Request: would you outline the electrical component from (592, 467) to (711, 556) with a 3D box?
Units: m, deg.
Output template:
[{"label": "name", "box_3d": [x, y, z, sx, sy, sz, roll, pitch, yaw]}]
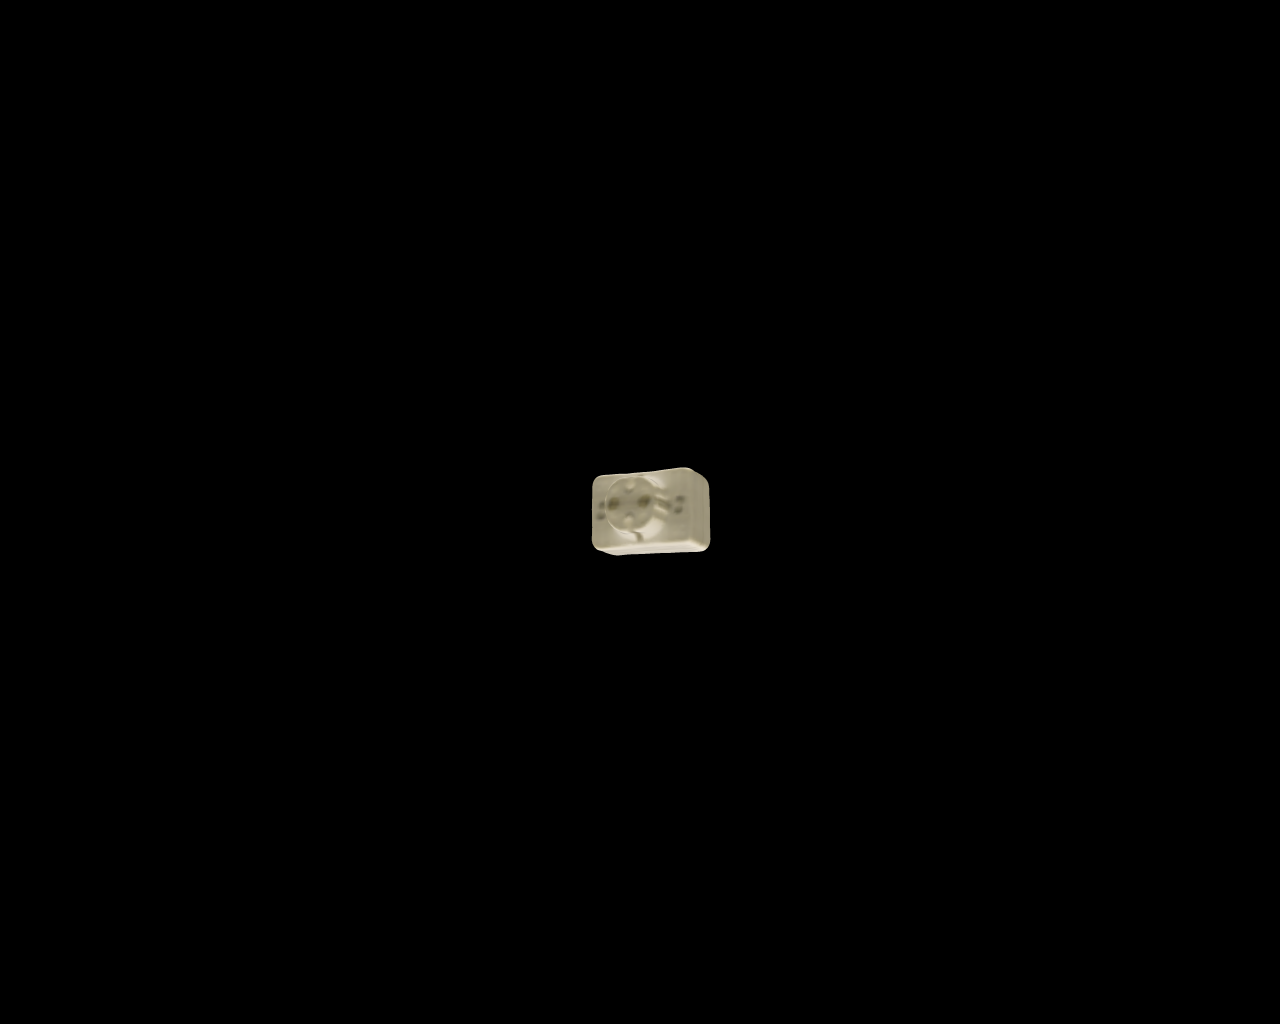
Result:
[{"label": "electrical component", "box_3d": [0.001, -0.003, 0.650, 0.066, 0.047, 0.076, -4, -11, 20]}]
